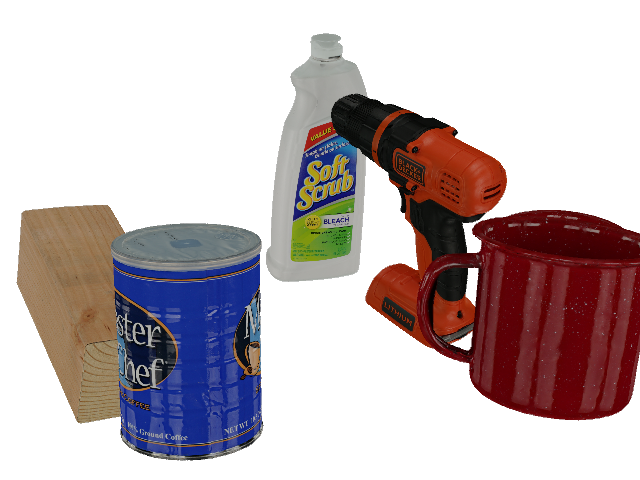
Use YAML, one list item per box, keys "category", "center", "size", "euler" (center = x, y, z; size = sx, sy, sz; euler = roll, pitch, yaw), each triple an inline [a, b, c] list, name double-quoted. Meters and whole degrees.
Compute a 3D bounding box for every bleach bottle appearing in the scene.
- category: "bleach bottle"
  center: [-0.005, -0.084, 1.086]
  size: [0.102, 0.251, 0.068]
  euler: [-5, 27, -12]

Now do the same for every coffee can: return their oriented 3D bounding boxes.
- category: "coffee can"
  center: [-0.092, 0.067, 0.747]
  size: [0.103, 0.140, 0.103]
  euler: [0, 15, 0]

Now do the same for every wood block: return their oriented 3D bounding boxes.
- category: "wood block"
  center: [-0.210, 0.060, 0.989]
  size: [0.090, 0.091, 0.206]
  euler: [-6, 36, -30]

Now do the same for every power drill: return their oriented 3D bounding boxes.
- category: "power drill"
  center: [0.074, -0.018, 0.887]
  size: [0.057, 0.188, 0.185]
  euler: [-24, 39, -27]

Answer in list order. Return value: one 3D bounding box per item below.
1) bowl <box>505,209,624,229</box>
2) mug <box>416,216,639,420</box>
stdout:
- category: "bowl"
  center: [0.263, 0.023, 1.173]
  size: [0.162, 0.055, 0.162]
  euler: [0, 27, 0]
- category: "mug"
  center: [0.106, 0.037, 0.529]
  size: [0.117, 0.081, 0.093]
  euler: [4, 14, -2]
